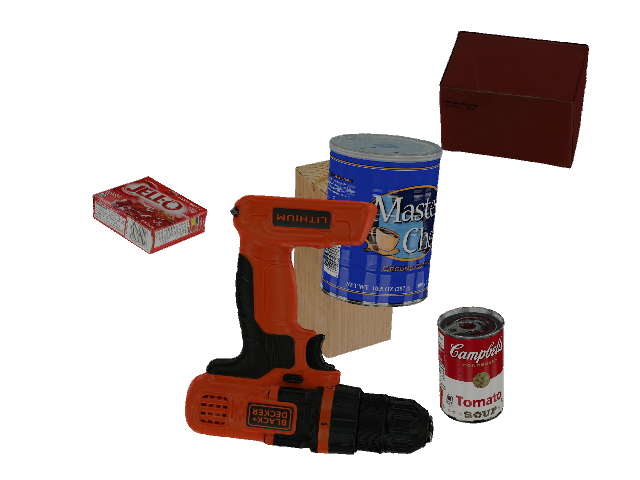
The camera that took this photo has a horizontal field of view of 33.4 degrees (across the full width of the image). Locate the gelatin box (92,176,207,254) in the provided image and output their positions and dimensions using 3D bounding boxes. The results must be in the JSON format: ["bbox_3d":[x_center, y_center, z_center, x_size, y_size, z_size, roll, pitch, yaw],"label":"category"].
[{"bbox_3d":[-0.168,-0.027,1.049,0.089,0.030,0.073,30,35,31],"label":"gelatin box"}]

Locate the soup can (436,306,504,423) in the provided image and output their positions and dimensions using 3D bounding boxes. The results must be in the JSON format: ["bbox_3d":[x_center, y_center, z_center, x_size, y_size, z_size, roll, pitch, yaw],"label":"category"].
[{"bbox_3d":[0.156,0.129,1.105,0.068,0.102,0.068,-3,22,1],"label":"soup can"}]

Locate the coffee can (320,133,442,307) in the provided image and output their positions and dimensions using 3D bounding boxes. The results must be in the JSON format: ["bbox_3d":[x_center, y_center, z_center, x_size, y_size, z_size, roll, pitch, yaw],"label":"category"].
[{"bbox_3d":[0.055,-0.021,0.985,0.103,0.140,0.103,4,15,-1],"label":"coffee can"}]

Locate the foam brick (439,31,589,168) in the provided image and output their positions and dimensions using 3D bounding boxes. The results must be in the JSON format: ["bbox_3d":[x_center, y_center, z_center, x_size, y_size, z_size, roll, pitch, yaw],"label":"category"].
[{"bbox_3d":[0.112,-0.082,0.617,0.078,0.051,0.053,11,-39,17],"label":"foam brick"}]

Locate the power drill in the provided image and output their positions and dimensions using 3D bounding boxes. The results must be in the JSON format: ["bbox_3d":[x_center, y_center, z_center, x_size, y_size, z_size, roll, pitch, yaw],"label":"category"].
[{"bbox_3d":[-0.003,0.063,0.787,0.184,0.187,0.057,5,0,4],"label":"power drill"}]

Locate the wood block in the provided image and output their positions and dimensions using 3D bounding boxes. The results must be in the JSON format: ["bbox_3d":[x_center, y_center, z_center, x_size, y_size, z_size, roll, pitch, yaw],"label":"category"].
[{"bbox_3d":[0.027,0.018,1.224,0.090,0.206,0.090,-14,32,-25],"label":"wood block"}]
